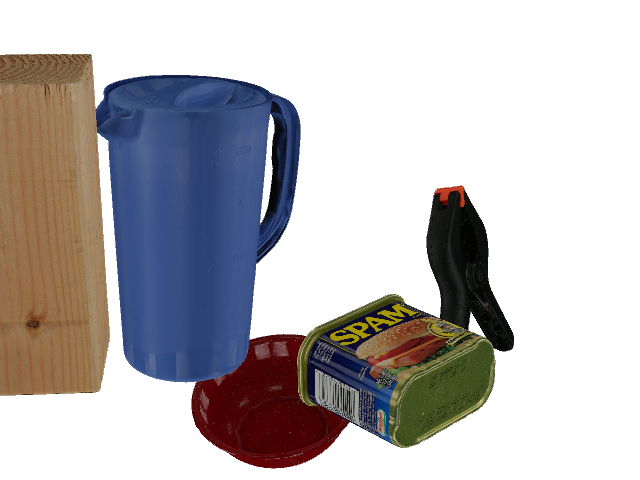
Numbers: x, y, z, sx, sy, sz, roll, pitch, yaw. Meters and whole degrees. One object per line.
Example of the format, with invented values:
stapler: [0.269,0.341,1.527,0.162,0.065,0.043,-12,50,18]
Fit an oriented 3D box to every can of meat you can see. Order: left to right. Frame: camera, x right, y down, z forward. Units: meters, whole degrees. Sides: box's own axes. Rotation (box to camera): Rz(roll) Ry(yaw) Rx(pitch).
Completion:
can of meat: [0.050,0.083,0.685,0.101,0.057,0.084,-21,30,-39]

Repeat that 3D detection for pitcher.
pitcher: [-0.101,-0.013,0.890,0.149,0.243,0.145,5,21,6]

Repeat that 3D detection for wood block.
wood block: [-0.191,-0.011,0.695,0.090,0.206,0.090,-1,21,-6]

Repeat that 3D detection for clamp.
clamp: [0.123,0.041,0.950,0.039,0.171,0.120,-11,13,32]

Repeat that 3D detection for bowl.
bowl: [-0.039,0.163,1.018,0.162,0.055,0.162,-5,37,3]
